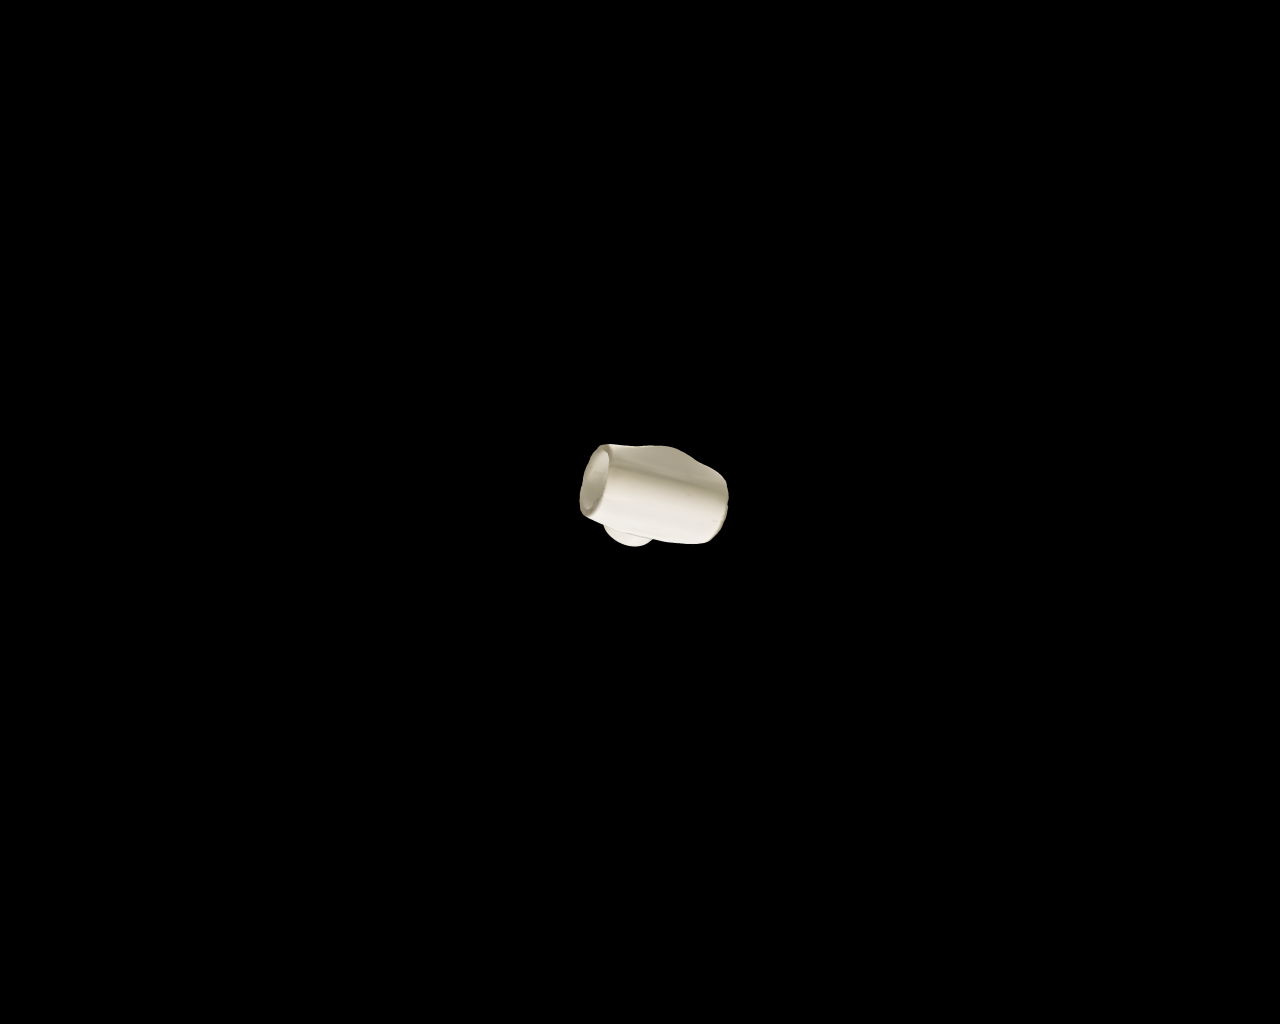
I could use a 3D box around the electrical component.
[{"bbox_3d":[0.001,-0.003,0.650,0.077,0.043,0.079,13,-32,-22],"label":"electrical component"}]
